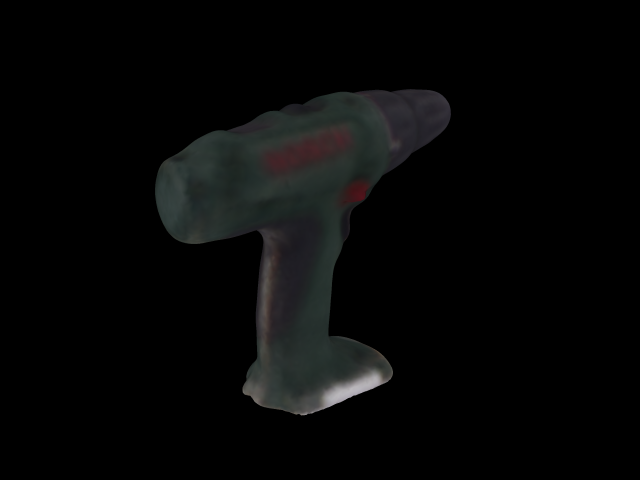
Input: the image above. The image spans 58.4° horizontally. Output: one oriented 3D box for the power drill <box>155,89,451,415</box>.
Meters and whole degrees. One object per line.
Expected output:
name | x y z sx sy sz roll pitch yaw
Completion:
power drill | 0.004 0.001 0.400 0.230 0.208 0.075 -11 17 -37
